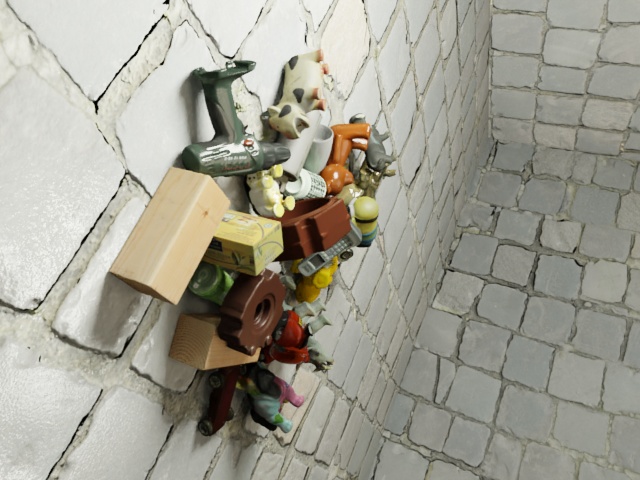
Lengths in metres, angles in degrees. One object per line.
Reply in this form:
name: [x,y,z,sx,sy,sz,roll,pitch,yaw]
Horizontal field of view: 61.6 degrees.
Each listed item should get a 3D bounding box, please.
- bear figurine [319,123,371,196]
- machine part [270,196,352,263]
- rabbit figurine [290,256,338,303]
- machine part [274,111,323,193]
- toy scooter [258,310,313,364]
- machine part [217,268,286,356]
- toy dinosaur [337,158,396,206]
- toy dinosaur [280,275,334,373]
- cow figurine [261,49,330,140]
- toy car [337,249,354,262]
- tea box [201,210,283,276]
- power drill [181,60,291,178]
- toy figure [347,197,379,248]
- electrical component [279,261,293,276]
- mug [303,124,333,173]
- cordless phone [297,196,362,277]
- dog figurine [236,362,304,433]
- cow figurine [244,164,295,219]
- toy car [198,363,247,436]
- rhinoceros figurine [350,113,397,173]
bear figurine: [0.062,-0.200,1.403,0.120,0.132,0.196,91,1,-75]
machine part: [-0.049,-0.027,1.185,0.201,0.201,0.087,-40,117,-53]
rabbit figurine: [-0.023,0.096,1.471,0.162,0.122,0.173,-54,164,-57]
machine part: [-0.058,-0.221,1.217,0.243,0.079,0.079,-70,156,-12]
toy scooter: [-0.070,0.235,1.239,0.075,0.135,0.183,-87,-158,-49]
machine part: [-0.130,0.139,1.062,0.179,0.056,0.179,-45,144,-48]
toy dinosaur: [0.095,-0.128,1.579,0.471,0.105,0.198,-27,133,-46]
toy dinosaur: [-0.091,0.206,1.337,0.192,0.131,0.404,-40,137,6]
cow figurine: [-0.051,-0.307,1.155,0.085,0.127,0.195,43,50,-64]
toy car: [0.055,-0.016,1.466,0.201,0.056,0.073,74,8,-52]
tea box: [-0.165,-0.002,0.994,0.098,0.170,0.068,-44,141,-48]
power drill: [-0.150,-0.216,0.977,0.232,0.086,0.207,-24,129,-37]
toy figure: [0.126,-0.051,1.518,0.180,0.089,0.082,74,2,-50]
electrical component: [-0.088,0.051,1.347,0.102,0.045,0.078,-52,146,-43]
mug: [-0.009,-0.227,1.330,0.109,0.081,0.107,-57,163,-46]
cordless phone: [-0.003,-0.004,1.328,0.184,0.089,0.146,-40,121,4]
dog figurine: [-0.153,0.371,1.335,0.219,0.192,0.108,48,56,-22]
cow figurine: [-0.127,-0.125,1.124,0.068,0.098,0.167,-44,123,-41]
toy car: [-0.223,0.351,1.205,0.089,0.053,0.202,-26,139,-57]
rhinoceros figurine: [0.140,-0.274,1.527,0.112,0.190,0.073,-5,153,-32]
